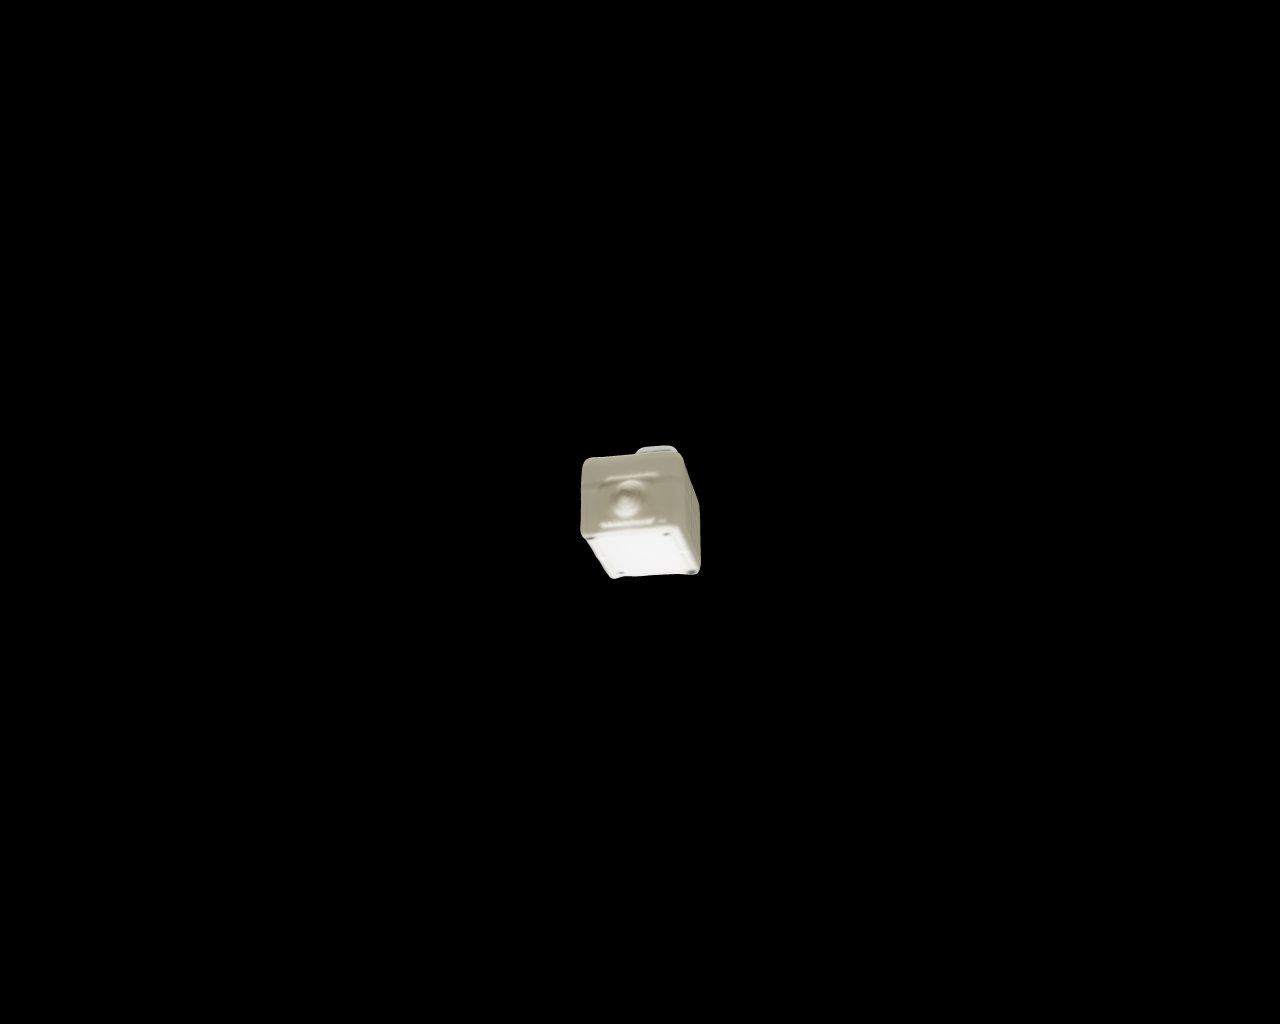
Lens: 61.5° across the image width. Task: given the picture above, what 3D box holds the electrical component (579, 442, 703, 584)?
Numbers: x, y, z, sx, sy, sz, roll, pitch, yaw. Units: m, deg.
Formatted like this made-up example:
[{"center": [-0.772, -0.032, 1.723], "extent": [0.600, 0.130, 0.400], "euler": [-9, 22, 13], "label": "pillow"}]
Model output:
[{"center": [0.001, -0.003, 0.650], "extent": [0.062, 0.061, 0.096], "euler": [-5, -24, 10], "label": "electrical component"}]
